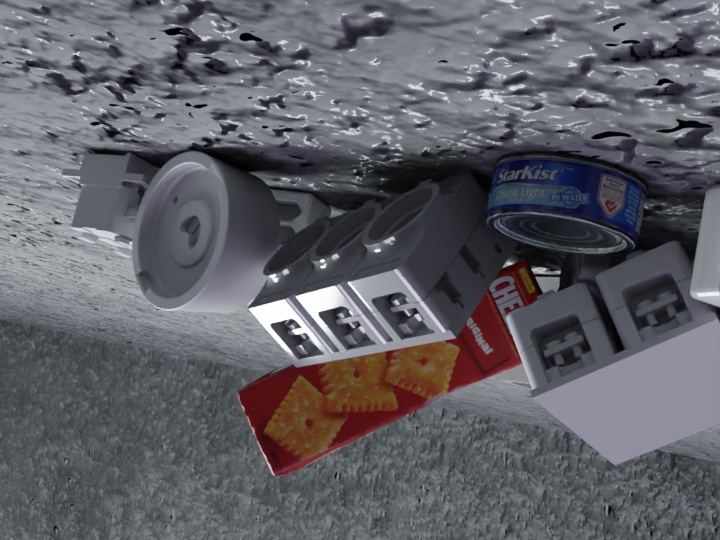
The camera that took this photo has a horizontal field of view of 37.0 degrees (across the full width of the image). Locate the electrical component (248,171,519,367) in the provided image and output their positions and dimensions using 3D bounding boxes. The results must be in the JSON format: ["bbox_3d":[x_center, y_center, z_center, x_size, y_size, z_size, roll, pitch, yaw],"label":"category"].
[{"bbox_3d":[0.009,0.000,0.660,0.150,0.089,0.061,-16,119,49],"label":"electrical component"}]

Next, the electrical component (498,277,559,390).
[{"bbox_3d":[0.193,0.056,0.850,0.062,0.089,0.150,20,168,-39],"label":"electrical component"}]

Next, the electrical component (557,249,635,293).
[{"bbox_3d":[0.168,0.013,0.723,0.057,0.058,0.078,9,147,-1],"label":"electrical component"}]

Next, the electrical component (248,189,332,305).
[{"bbox_3d":[-0.050,-0.009,0.799,0.047,0.083,0.076,8,169,24],"label":"electrical component"}]

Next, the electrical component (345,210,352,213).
[{"bbox_3d":[0.023,-0.012,0.785,0.080,0.051,0.080,12,170,2],"label":"electrical component"}]

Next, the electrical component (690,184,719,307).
[{"bbox_3d":[0.211,-0.008,0.546,0.096,0.061,0.061,17,169,-26],"label":"electrical component"}]

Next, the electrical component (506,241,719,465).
[{"bbox_3d":[0.172,0.054,0.660,0.105,0.060,0.186,-26,150,16],"label":"electrical component"}]

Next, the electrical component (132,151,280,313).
[{"bbox_3d":[-0.100,-0.022,0.735,0.060,0.108,0.108,13,172,-44],"label":"electrical component"}]

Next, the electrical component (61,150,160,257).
[{"bbox_3d":[-0.159,-0.040,0.818,0.079,0.063,0.121,7,169,31],"label":"electrical component"}]
